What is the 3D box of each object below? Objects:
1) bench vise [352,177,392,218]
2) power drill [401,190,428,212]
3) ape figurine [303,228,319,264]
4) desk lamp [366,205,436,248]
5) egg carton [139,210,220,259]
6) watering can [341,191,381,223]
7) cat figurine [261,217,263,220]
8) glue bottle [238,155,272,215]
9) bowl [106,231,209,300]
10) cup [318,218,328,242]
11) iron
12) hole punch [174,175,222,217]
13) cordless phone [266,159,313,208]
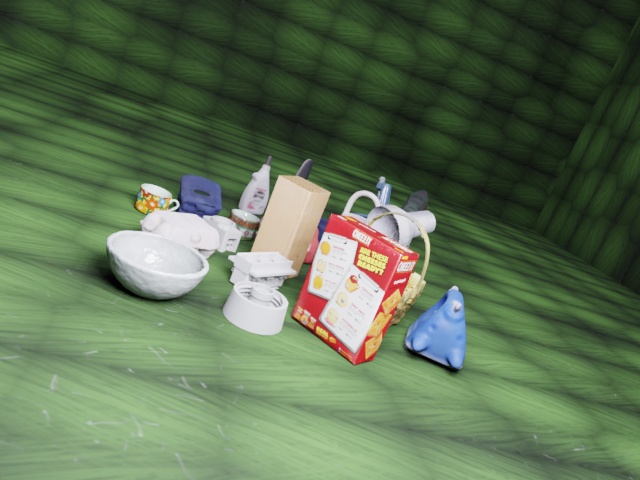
[{"bbox_3d":[0.182,-0.065,1.691,0.122,0.220,0.206,5,22,-47],"label":"bench vise"},{"bbox_3d":[0.275,-0.053,1.803,0.075,0.208,0.230,24,15,10],"label":"power drill"},{"bbox_3d":[-0.027,0.007,1.397,0.077,0.092,0.076,23,15,4],"label":"ape figurine"},{"bbox_3d":[0.196,0.019,1.432,0.204,0.213,0.117,7,21,-43],"label":"desk lamp"},{"bbox_3d":[-0.279,-0.009,1.148,0.151,0.069,0.107,5,22,-47],"label":"egg carton"},{"bbox_3d":[0.098,-0.035,1.522,0.101,0.194,0.172,19,15,-9],"label":"watering can"},{"bbox_3d":[-0.095,-0.067,1.511,0.067,0.118,0.127,9,19,-38],"label":"cat figurine"},{"bbox_3d":[-0.169,-0.157,1.614,0.078,0.173,0.037,7,21,-43],"label":"glue bottle"},{"bbox_3d":[-0.272,0.051,0.939,0.167,0.075,0.167,20,15,-5],"label":"bowl"},{"bbox_3d":[0.013,0.005,1.455,0.117,0.095,0.092,31,18,32],"label":"cup"},{"bbox_3d":[0.254,0.158,1.168,0.118,0.141,0.259,23,15,6],"label":"iron"},{"bbox_3d":[-0.293,-0.100,1.404,0.109,0.091,0.100,14,17,-28],"label":"hole punch"},{"bbox_3d":[-0.080,-0.157,1.715,0.094,0.185,0.148,23,15,4],"label":"cordless phone"}]
